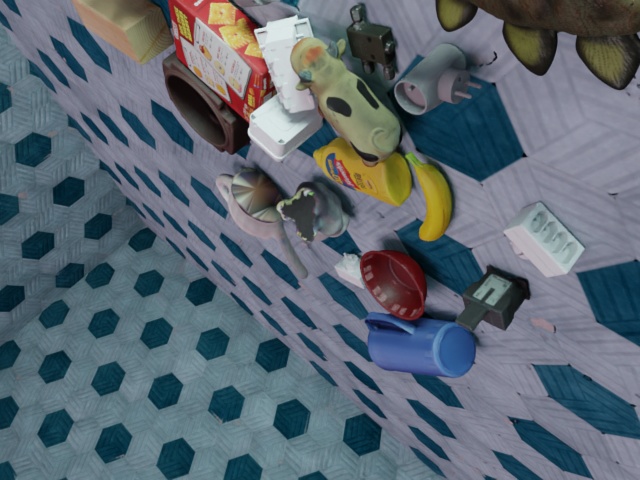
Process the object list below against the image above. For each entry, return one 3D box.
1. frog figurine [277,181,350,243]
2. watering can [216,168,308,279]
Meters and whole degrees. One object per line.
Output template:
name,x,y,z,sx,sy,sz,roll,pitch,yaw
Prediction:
frog figurine,0.003,-0.054,1.067,0.138,0.122,0.159,24,-172,29
watering can,-0.134,-0.050,1.296,0.348,0.105,0.221,45,159,3
